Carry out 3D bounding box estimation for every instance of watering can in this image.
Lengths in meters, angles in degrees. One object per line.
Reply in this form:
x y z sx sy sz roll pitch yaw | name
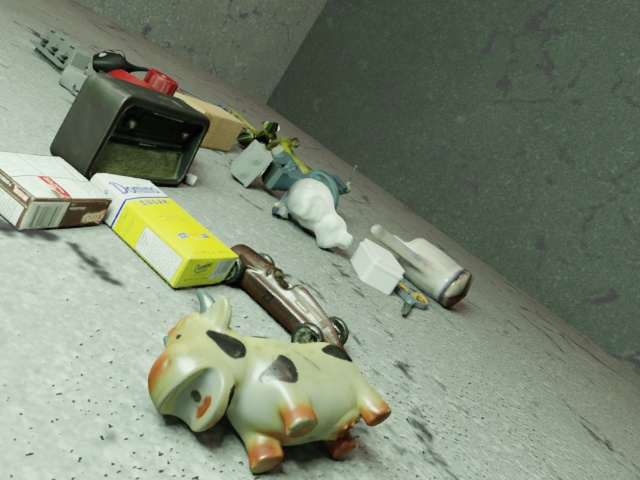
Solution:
0.240 0.058 1.204 0.227 0.103 0.345 39 8 26 | watering can

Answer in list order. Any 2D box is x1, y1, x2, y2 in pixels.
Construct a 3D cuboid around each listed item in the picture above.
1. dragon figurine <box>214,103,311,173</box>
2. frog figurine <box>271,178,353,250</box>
-0.152 -0.283 1.626 0.414 0.122 0.240 40 -3 21 | dragon figurine
0.003 -0.053 1.051 0.160 0.124 0.135 26 -11 23 | frog figurine
